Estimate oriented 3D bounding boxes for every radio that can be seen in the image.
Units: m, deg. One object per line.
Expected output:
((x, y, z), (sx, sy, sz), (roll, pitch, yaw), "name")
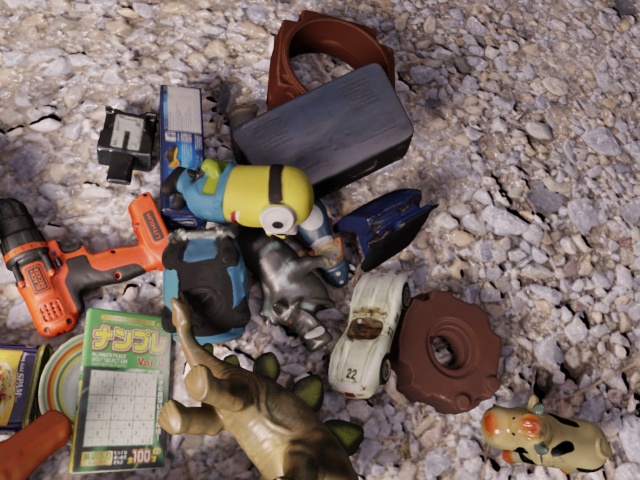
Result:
((0.008, -0.138, 0.750), (0.230, 0.073, 0.131), (-27, 76, -4), "radio")

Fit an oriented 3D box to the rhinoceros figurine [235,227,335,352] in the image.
((-0.042, 0.059, 0.722), (0.112, 0.073, 0.190), (-35, 90, -36), "rhinoceros figurine")

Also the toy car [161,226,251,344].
((-0.147, 0.046, 0.679), (0.109, 0.161, 0.103), (-6, 26, -9), "toy car")

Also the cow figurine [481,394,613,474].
((0.308, 0.271, 0.734), (0.195, 0.127, 0.085), (17, 61, -15), "cow figurine")

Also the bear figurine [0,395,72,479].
((-0.331, 0.258, 0.518), (0.120, 0.195, 0.132), (19, 28, 4), "bear figurine")

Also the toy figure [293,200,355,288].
((-0.003, -0.001, 0.780), (0.154, 0.064, 0.058), (61, 19, 12), "toy figure")

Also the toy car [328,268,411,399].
((0.069, 0.118, 0.727), (0.056, 0.074, 0.202), (57, 42, -40), "toy car")

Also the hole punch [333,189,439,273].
((0.092, -0.029, 0.795), (0.142, 0.115, 0.092), (-26, 71, -27), "hole punch")

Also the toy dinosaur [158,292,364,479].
((-0.020, 0.247, 0.594), (0.471, 0.105, 0.198), (53, 24, 10), "toy dinosaur")

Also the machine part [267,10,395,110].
((0.020, -0.264, 0.879), (0.201, 0.087, 0.201), (9, 64, -15), "machine part")

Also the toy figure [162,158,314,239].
((-0.097, -0.058, 0.660), (0.180, 0.082, 0.089), (13, 91, 12), "toy figure")

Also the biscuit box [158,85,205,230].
((-0.195, -0.115, 0.756), (0.059, 0.063, 0.202), (1, 69, -19), "biscuit box")

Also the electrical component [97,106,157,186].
((-0.267, -0.122, 0.741), (0.075, 0.047, 0.119), (4, 68, -17), "electrical component")

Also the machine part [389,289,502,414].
((0.180, 0.159, 0.776), (0.179, 0.056, 0.179), (7, 65, -16), "machine part")

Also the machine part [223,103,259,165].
((-0.102, -0.141, 0.814), (0.084, 0.039, 0.139), (-17, 77, -15), "machine part")
